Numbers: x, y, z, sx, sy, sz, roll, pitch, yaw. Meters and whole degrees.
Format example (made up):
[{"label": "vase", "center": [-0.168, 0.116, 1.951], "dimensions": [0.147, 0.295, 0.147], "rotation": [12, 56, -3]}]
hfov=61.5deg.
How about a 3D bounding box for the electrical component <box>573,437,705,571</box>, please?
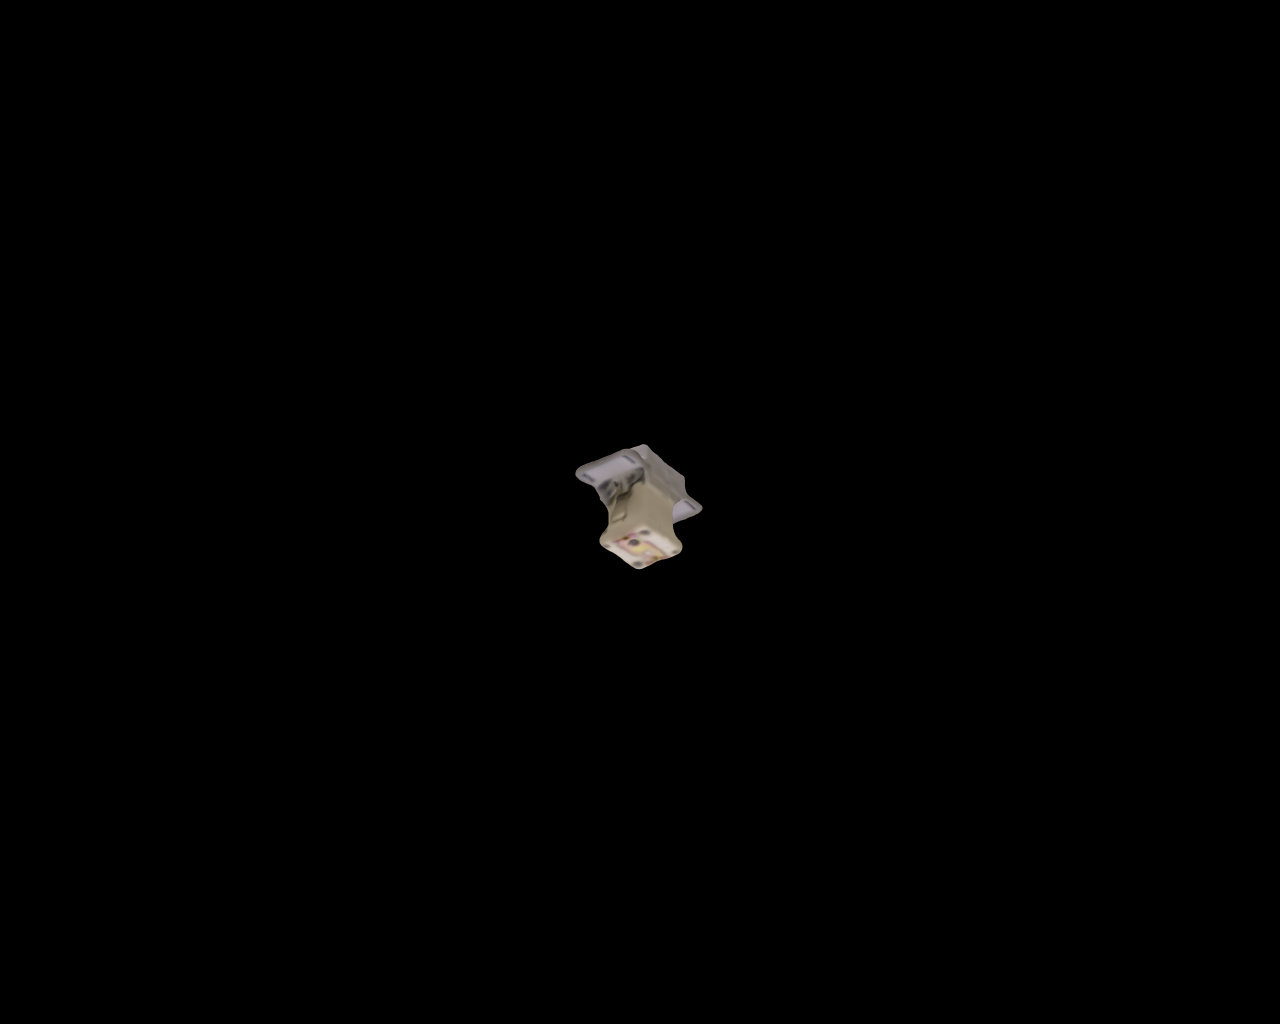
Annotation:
[{"label": "electrical component", "center": [0.001, -0.003, 0.650], "dimensions": [0.042, 0.064, 0.081], "rotation": [-22, -39, 30]}]
